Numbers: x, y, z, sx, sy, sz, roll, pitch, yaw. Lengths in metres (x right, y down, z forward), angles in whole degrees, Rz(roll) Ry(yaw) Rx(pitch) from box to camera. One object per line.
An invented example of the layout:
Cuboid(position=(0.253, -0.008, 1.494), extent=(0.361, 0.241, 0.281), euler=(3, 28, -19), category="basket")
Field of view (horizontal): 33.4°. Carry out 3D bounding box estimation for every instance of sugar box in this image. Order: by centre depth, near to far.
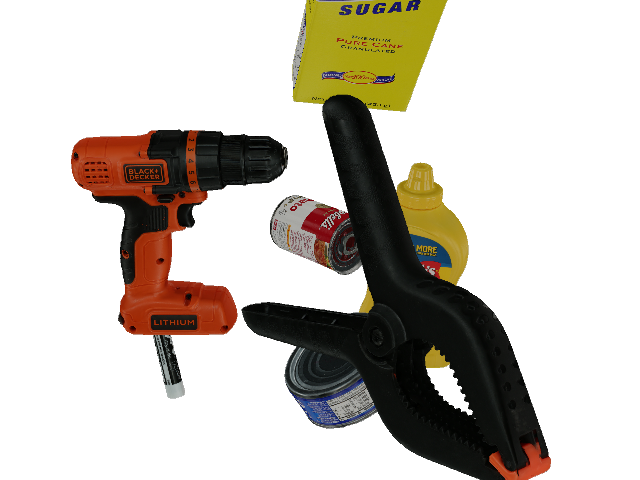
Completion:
Cuboid(position=(0.037, -0.164, 0.764), extent=(0.093, 0.048, 0.176), euler=(3, -29, -8), category="sugar box")

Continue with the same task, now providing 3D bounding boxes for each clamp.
Cuboid(position=(0.041, 0.035, 0.547), extent=(0.036, 0.165, 0.210), euler=(-13, 42, -39), category="clamp")

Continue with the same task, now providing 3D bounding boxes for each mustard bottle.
Cuboid(position=(0.085, 0.020, 0.974), extent=(0.096, 0.192, 0.058), euler=(12, 28, 19), category="mustard bottle")

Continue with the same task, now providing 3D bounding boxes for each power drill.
Cuboid(position=(-0.117, -0.008, 0.940), extent=(0.184, 0.188, 0.057), euler=(0, 26, 5), category="power drill")

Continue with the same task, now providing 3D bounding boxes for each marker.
Cuboid(position=(-0.160, 0.102, 1.087), extent=(0.020, 0.121, 0.020), euler=(-11, 14, 3), category="marker")

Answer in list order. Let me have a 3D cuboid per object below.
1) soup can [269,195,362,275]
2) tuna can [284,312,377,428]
Cuboid(position=(0.000, -0.008, 1.222), extent=(0.102, 0.068, 0.068), euler=(22, 15, 42), category="soup can")
Cuboid(position=(0.017, 0.092, 0.769), extent=(0.086, 0.033, 0.086), euler=(-25, 29, 15), category="tuna can")
